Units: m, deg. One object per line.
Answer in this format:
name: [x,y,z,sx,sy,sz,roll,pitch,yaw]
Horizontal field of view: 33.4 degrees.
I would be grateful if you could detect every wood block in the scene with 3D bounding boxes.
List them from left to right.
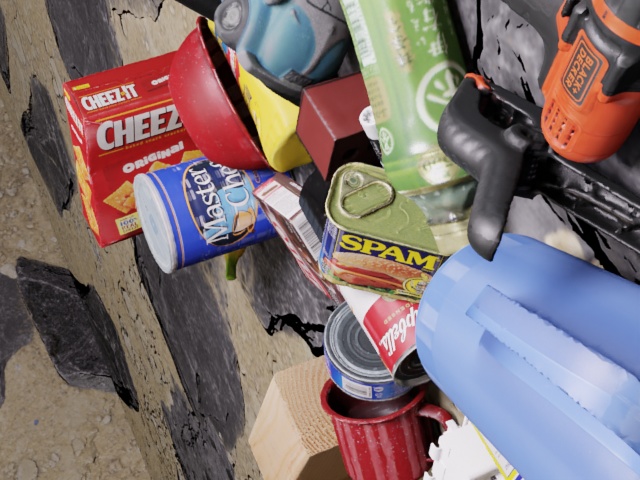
wood block: [-0.006,0.198,1.102,0.090,0.090,0.206,64,159,21]

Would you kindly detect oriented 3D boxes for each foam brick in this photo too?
foam brick: [0.029,-0.087,0.775,0.051,0.078,0.053,59,157,25]

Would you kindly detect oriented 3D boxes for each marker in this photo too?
marker: [0.056,-0.049,0.761,0.020,0.020,0.121,52,175,43]

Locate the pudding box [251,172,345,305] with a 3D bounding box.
pudding box: [-0.006,0.001,0.956,0.090,0.039,0.113,35,158,57]

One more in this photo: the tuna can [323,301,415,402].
tuna can: [0.045,0.086,0.866,0.086,0.086,0.034,58,166,32]

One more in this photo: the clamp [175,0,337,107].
clamp: [-0.056,-0.173,0.828,0.036,0.164,0.210,-28,112,30]

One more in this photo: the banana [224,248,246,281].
banana: [-0.096,-0.055,1.176,0.069,0.037,0.198,-107,12,-58]

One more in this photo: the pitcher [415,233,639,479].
pitcher: [0.140,0.076,0.544,0.243,0.144,0.149,-141,41,-60]

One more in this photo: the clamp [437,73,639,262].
clamp: [0.121,-0.038,0.581,0.171,0.120,0.039,-100,27,-52]

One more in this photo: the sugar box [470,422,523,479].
sugar box: [0.143,0.122,0.711,0.176,0.048,0.093,58,156,24]

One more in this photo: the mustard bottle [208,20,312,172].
mustard bottle: [-0.054,-0.162,0.951,0.096,0.058,0.192,101,147,-71]

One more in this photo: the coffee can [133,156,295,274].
coffee can: [-0.104,-0.036,1.074,0.103,0.140,0.103,53,153,41]

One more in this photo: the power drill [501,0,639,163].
power drill: [0.115,-0.153,0.517,0.188,0.057,0.184,61,158,25]

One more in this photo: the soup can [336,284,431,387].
soup can: [0.062,0.053,0.825,0.102,0.068,0.068,58,157,32]

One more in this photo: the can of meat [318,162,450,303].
can of meat: [0.051,-0.002,0.763,0.084,0.102,0.057,102,-177,-59]

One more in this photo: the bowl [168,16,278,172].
bowl: [-0.096,-0.125,1.000,0.162,0.055,0.162,61,-171,-18]

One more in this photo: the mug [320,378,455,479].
mug: [0.064,0.159,0.907,0.117,0.093,0.081,2,121,30]

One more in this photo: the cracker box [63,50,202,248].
cracker box: [-0.194,-0.103,1.218,0.072,0.164,0.214,56,156,32]
